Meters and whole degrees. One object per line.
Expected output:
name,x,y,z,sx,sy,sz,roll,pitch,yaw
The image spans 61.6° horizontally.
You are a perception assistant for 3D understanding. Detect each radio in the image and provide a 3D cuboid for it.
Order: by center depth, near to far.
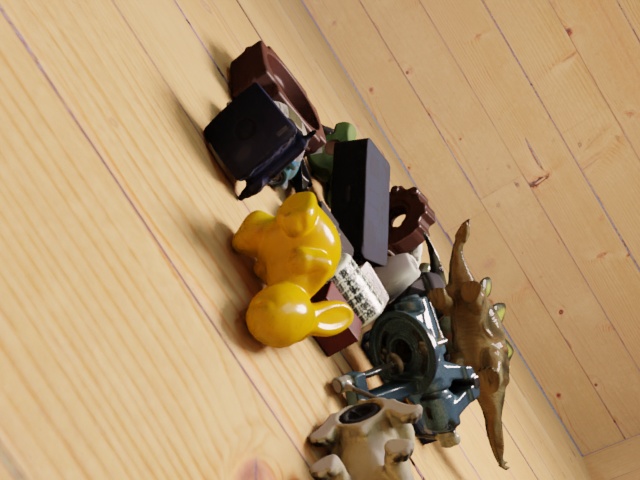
radio,0.079,-0.063,1.018,0.131,0.073,0.229,30,62,-60

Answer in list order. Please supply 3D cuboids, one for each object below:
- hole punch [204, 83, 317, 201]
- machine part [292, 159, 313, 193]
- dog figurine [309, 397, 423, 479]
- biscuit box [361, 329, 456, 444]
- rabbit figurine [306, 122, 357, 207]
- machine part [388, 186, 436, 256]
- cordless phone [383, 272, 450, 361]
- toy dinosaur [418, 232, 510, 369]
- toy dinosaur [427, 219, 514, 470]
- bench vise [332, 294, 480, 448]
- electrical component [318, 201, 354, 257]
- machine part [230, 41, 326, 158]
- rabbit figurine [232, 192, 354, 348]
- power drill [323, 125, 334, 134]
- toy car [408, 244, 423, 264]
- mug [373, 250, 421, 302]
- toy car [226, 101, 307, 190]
hole punch,-0.089,-0.141,0.745,0.092,0.142,0.116,47,7,-39
machine part,-0.035,-0.103,0.951,0.139,0.039,0.084,-95,176,-53
dog figurine,0.072,0.279,0.561,0.172,0.121,0.190,-37,110,-70
biscuit box,0.147,0.231,0.884,0.202,0.059,0.063,58,16,-4
rabbit figurine,0.046,-0.149,1.166,0.170,0.121,0.159,58,11,-65
machine part,0.190,-0.049,1.304,0.056,0.179,0.179,38,26,-42
cordless phone,0.208,0.166,0.989,0.184,0.146,0.089,49,33,12
toy dinosaur,0.272,0.177,1.135,0.404,0.131,0.192,48,39,-37
toy dinosaur,0.273,0.196,0.910,0.198,0.105,0.470,-16,101,-57
bench vise,0.116,0.195,0.749,0.240,0.129,0.223,-6,90,-41
electrical component,-0.002,-0.003,0.869,0.134,0.058,0.115,54,16,-17
machine part,-0.082,-0.263,1.037,0.200,0.087,0.202,45,20,-40
rabbit figurine,-0.038,0.056,0.625,0.162,0.122,0.173,59,28,-34
power drill,0.073,-0.200,1.324,0.232,0.086,0.207,37,-5,27
toy car,0.238,0.050,1.364,0.073,0.056,0.201,-88,169,-71
mug,0.141,0.065,1.068,0.080,0.107,0.110,45,24,-42
toy car,-0.076,-0.170,0.869,0.161,0.103,0.109,49,19,-36
